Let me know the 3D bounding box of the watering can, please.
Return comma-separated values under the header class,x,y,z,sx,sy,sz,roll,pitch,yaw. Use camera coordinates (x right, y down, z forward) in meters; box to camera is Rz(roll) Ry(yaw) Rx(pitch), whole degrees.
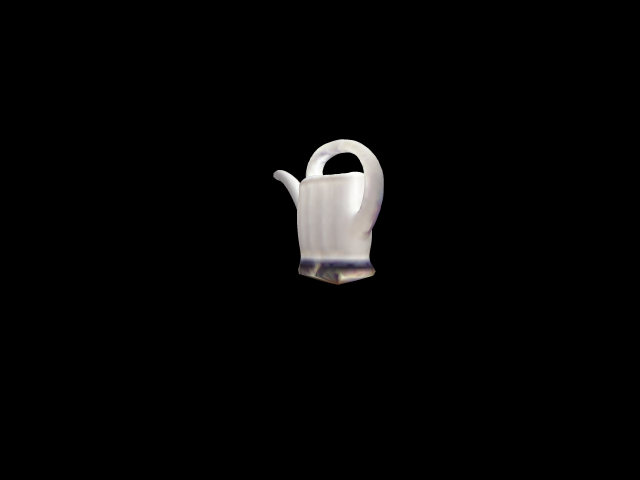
class,x,y,z,sx,sy,sz,roll,pitch,yaw
watering can,0.003,-0.043,0.850,0.104,0.225,0.347,1,-2,-27
